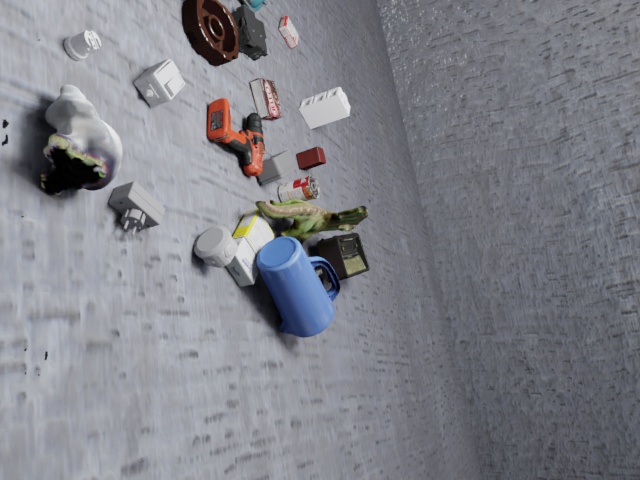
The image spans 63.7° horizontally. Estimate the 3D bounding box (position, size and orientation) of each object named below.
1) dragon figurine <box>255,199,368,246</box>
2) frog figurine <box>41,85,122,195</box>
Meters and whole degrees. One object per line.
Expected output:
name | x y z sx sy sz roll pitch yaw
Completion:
dragon figurine | 0.004 -0.068 1.358 0.408 0.242 0.123 30 49 -76
frog figurine | -0.361 -0.159 0.793 0.134 0.123 0.163 99 -12 -49
